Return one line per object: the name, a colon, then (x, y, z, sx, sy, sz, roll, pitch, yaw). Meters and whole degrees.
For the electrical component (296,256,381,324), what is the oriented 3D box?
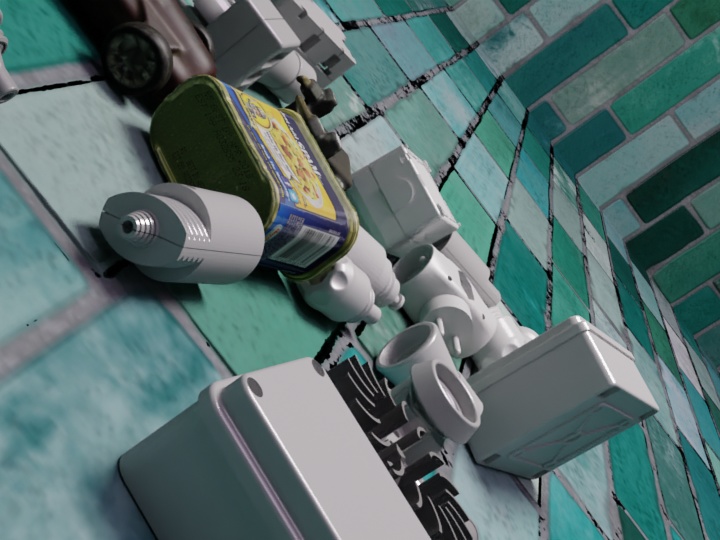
electrical component: (-0.008, 0.015, 0.625, 0.061, 0.035, 0.035, 39, 22, -47)

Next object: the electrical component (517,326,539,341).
electrical component: (0.127, 0.070, 0.875, 0.040, 0.040, 0.046, 55, 21, 2)

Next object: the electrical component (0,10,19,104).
electrical component: (-0.158, -0.095, 0.431, 0.061, 0.035, 0.035, 57, 17, 0)

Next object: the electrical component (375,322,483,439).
electrical component: (0.045, 0.070, 0.652, 0.065, 0.044, 0.044, 54, 16, -18)

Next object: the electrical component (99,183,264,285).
electrical component: (-0.080, -0.016, 0.474, 0.043, 0.043, 0.081, 58, 17, 14)

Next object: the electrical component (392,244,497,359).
electrical component: (0.060, 0.031, 0.759, 0.077, 0.043, 0.079, 47, 18, -22)

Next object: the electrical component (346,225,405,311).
electrical component: (0.000, 0.000, 0.664, 0.078, 0.040, 0.040, 42, 21, -36)

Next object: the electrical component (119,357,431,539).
electrical component: (-0.023, 0.093, 0.390, 0.113, 0.057, 0.078, 57, 17, 9)

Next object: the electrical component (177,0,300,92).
electrical component: (-0.089, -0.152, 0.674, 0.076, 0.066, 0.047, 53, 17, -4)

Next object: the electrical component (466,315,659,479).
electrical component: (0.132, 0.090, 0.730, 0.109, 0.109, 0.056, 28, 33, -56)

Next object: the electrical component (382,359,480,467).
electrical component: (0.029, 0.078, 0.562, 0.048, 0.055, 0.066, 52, 17, -6)

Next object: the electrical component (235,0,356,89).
electrical component: (-0.055, -0.183, 0.846, 0.089, 0.056, 0.050, 39, 23, -42)

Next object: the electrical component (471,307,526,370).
electrical component: (0.099, 0.048, 0.835, 0.062, 0.043, 0.043, 59, 17, 21)

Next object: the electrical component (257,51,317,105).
electrical component: (-0.060, -0.150, 0.796, 0.065, 0.044, 0.044, 34, 25, -60)

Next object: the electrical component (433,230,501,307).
electrical component: (0.082, 0.006, 0.869, 0.081, 0.043, 0.043, 47, 18, -24)

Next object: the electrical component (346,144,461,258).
electrical component: (0.031, -0.047, 0.813, 0.061, 0.061, 0.096, 63, 11, 10)
